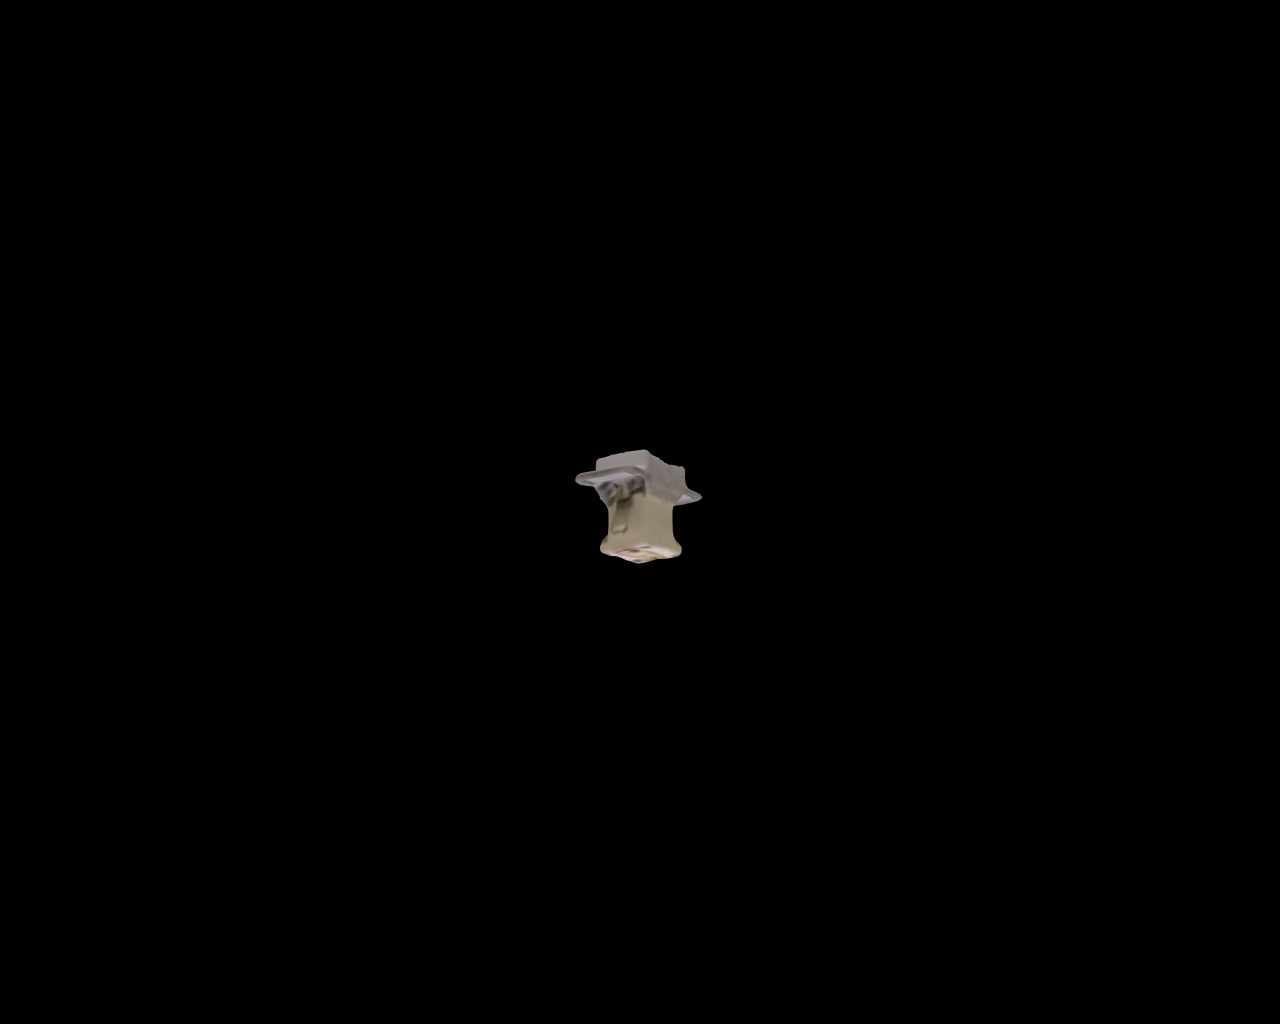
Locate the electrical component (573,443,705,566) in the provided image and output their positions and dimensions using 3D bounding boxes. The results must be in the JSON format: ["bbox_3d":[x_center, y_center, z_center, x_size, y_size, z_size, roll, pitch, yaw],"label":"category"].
[{"bbox_3d":[0.001,-0.003,0.650,0.042,0.064,0.081,-11,-19,34],"label":"electrical component"}]
